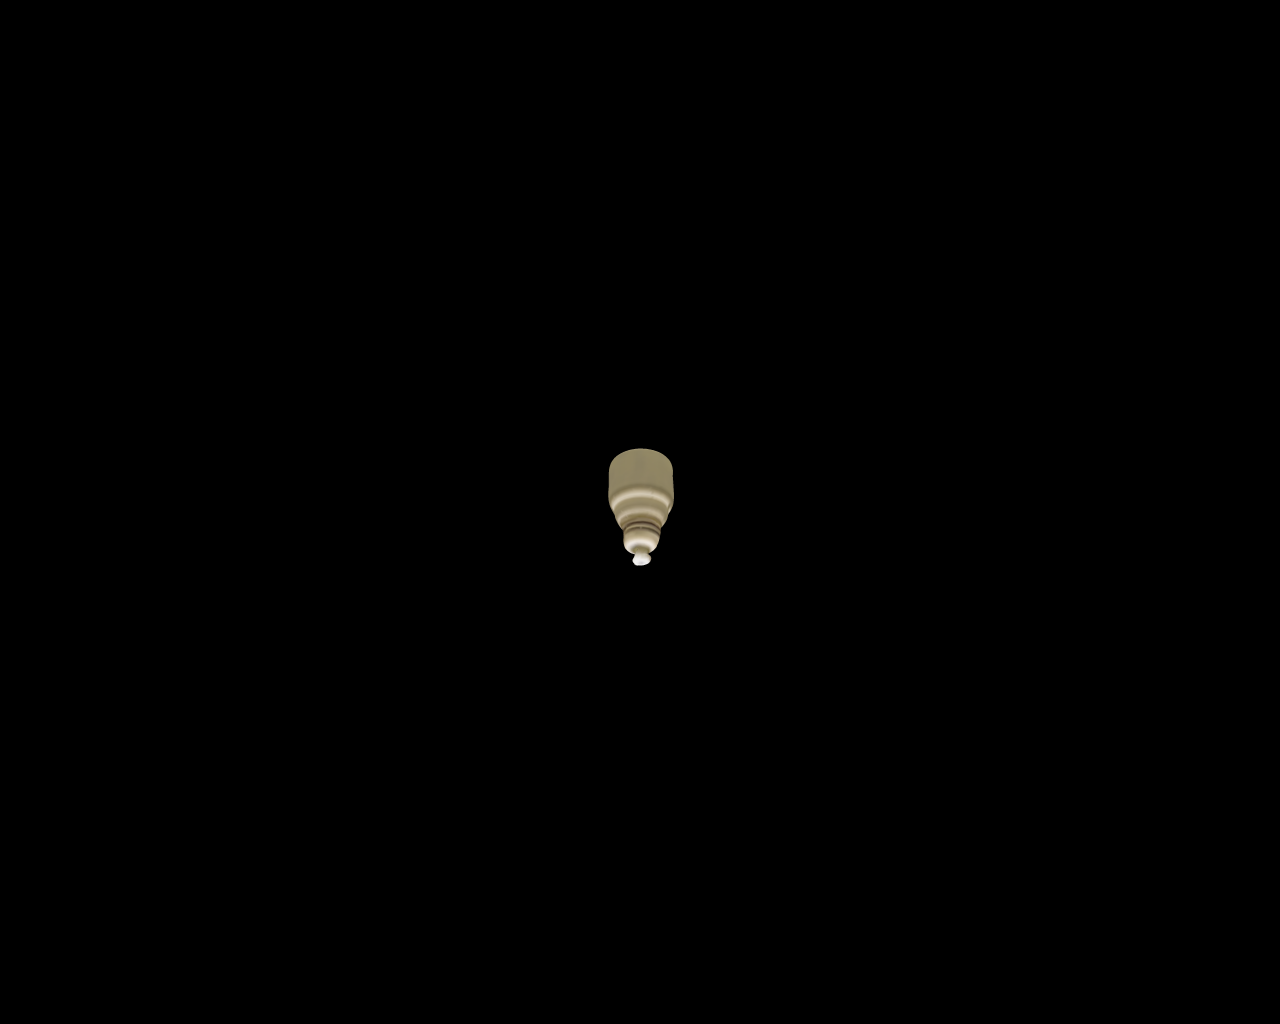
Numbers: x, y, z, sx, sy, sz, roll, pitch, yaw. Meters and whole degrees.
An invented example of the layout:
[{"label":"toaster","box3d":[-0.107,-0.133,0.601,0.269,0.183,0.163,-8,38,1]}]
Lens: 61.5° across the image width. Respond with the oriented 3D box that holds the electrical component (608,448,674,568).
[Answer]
[{"label":"electrical component","box3d":[0.001,-0.003,0.650,0.040,0.078,0.040,0,-34,0]}]
